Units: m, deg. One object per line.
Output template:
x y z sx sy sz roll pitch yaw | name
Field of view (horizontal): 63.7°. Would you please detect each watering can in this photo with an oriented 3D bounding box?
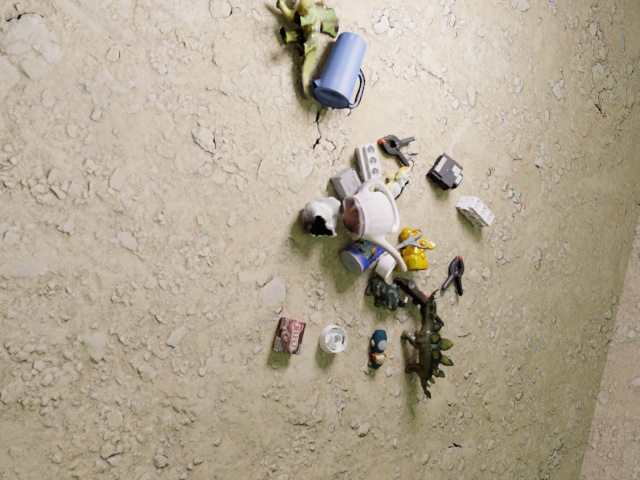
0.193 -0.045 1.784 0.225 0.103 0.350 -7 80 -33 | watering can

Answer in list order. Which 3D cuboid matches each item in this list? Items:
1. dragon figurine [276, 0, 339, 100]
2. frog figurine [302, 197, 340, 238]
-0.012 -0.695 1.708 0.246 0.123 0.402 -32 125 -36 | dragon figurine
0.005 -0.089 1.762 0.136 0.121 0.163 34 38 -23 | frog figurine
